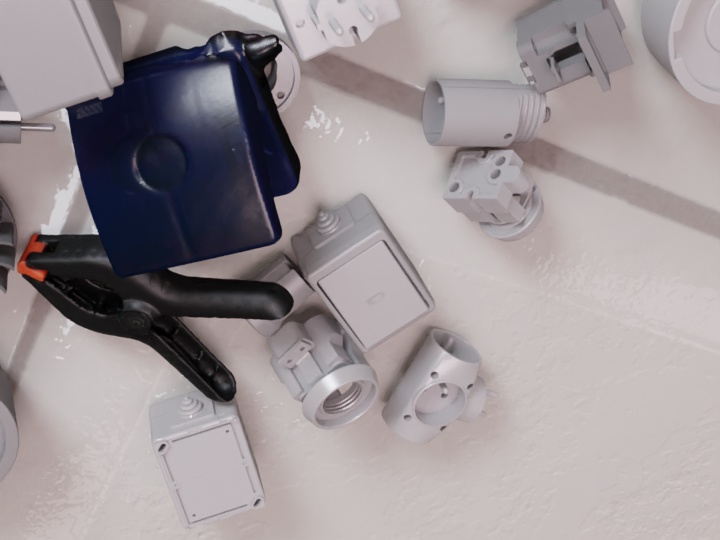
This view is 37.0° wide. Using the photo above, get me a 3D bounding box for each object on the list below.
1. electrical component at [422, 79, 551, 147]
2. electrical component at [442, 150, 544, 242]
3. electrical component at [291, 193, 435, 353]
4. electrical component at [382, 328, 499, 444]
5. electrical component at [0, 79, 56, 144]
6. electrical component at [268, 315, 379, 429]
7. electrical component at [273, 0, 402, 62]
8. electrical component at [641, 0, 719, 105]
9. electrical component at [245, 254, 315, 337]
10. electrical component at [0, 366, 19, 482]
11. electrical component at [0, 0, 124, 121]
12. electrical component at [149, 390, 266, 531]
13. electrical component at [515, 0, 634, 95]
[{"bbox_3d":[0.086,-0.102,0.699,0.081,0.043,0.043,-1,120,-16],"label":"electrical component"},{"bbox_3d":[0.093,-0.050,0.725,0.055,0.066,0.048,39,65,-42],"label":"electrical component"},{"bbox_3d":[0.000,0.000,0.724,0.062,0.061,0.096,-33,124,4],"label":"electrical component"},{"bbox_3d":[0.068,0.092,0.811,0.079,0.044,0.077,20,113,-26],"label":"electrical component"},{"bbox_3d":[-0.214,-0.091,0.614,0.077,0.047,0.065,0,120,-17],"label":"electrical component"},{"bbox_3d":[-0.022,0.073,0.750,0.058,0.057,0.078,-44,143,12],"label":"electrical component"},{"bbox_3d":[-0.012,-0.152,0.620,0.066,0.076,0.047,-24,124,-1],"label":"electrical component"},{"bbox_3d":[0.234,-0.168,0.693,0.108,0.060,0.108,-8,122,-12],"label":"electrical component"},{"bbox_3d":[-0.059,0.016,0.731,0.046,0.040,0.040,-40,123,3],"label":"electrical component"},{"bbox_3d":[-0.278,0.095,0.699,0.108,0.060,0.108,-8,122,-12],"label":"electrical component"},{"bbox_3d":[-0.168,-0.150,0.556,0.056,0.108,0.108,-19,124,-2],"label":"electrical component"},{"bbox_3d":[-0.112,0.125,0.771,0.062,0.061,0.096,-17,117,-6],"label":"electrical component"},{"bbox_3d":[0.132,-0.145,0.673,0.064,0.081,0.042,-19,126,22],"label":"electrical component"}]
